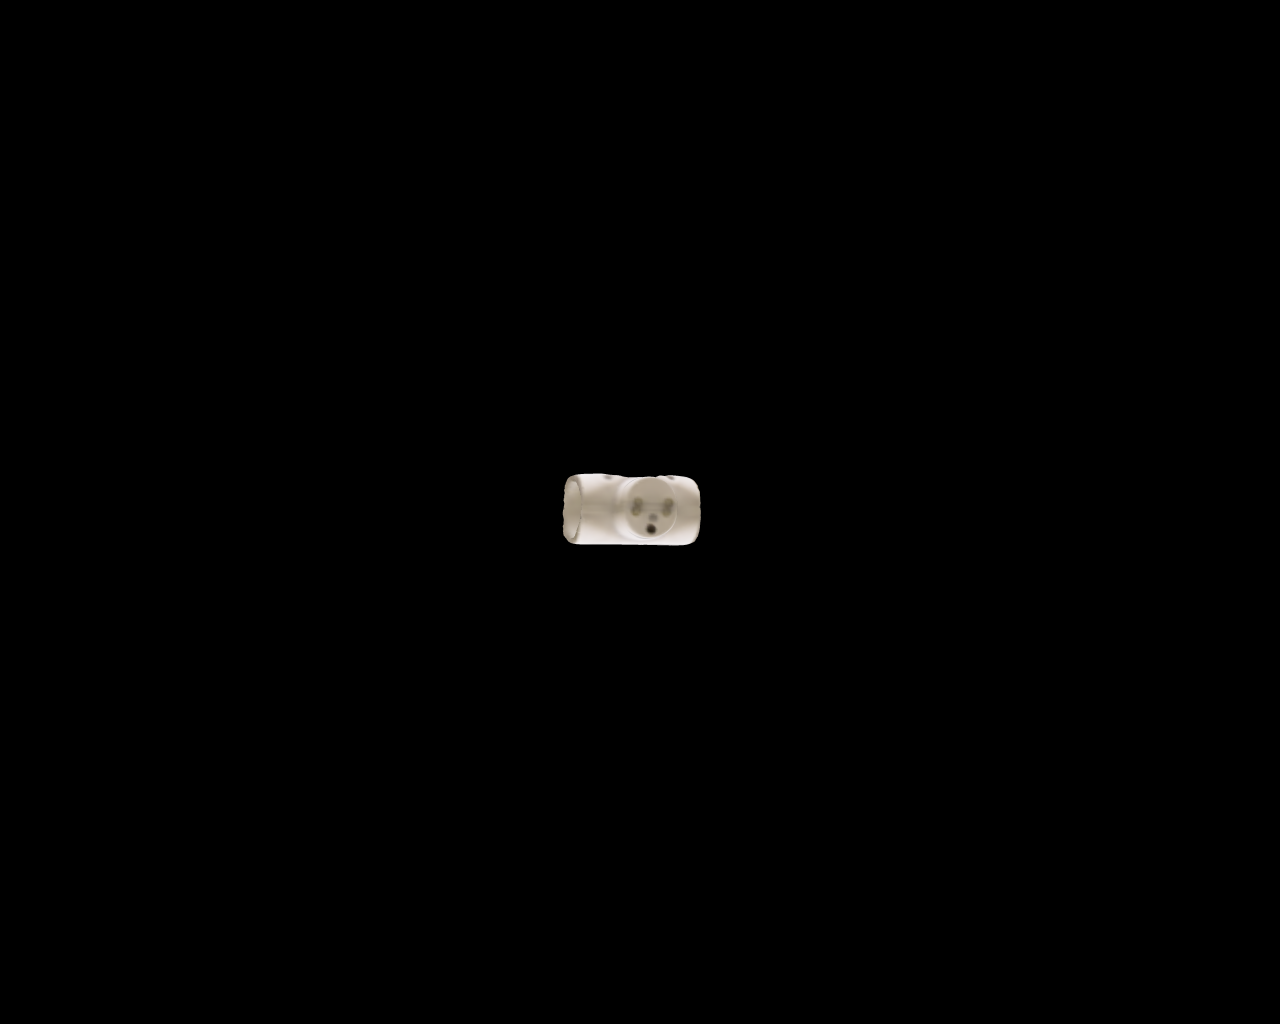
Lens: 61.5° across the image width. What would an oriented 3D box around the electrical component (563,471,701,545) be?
[{"bbox_3d":[0.001,-0.003,0.650,0.077,0.044,0.079,1,-3,-20],"label":"electrical component"}]
